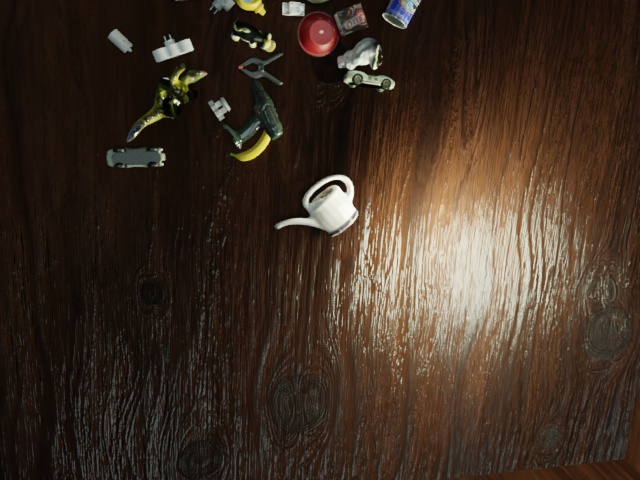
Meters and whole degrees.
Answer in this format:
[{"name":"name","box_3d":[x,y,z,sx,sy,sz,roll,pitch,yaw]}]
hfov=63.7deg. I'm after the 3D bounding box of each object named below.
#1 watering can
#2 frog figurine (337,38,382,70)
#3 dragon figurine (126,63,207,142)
[{"name":"watering can","box_3d":[0.006,-0.103,2.044,0.348,0.222,0.105,-41,20,-1]},{"name":"frog figurine","box_3d":[0.145,-0.696,1.930,0.160,0.140,0.120,11,-36,15]},{"name":"dragon figurine","box_3d":[-0.533,-0.464,1.762,0.121,0.416,0.242,47,-21,-19]}]
